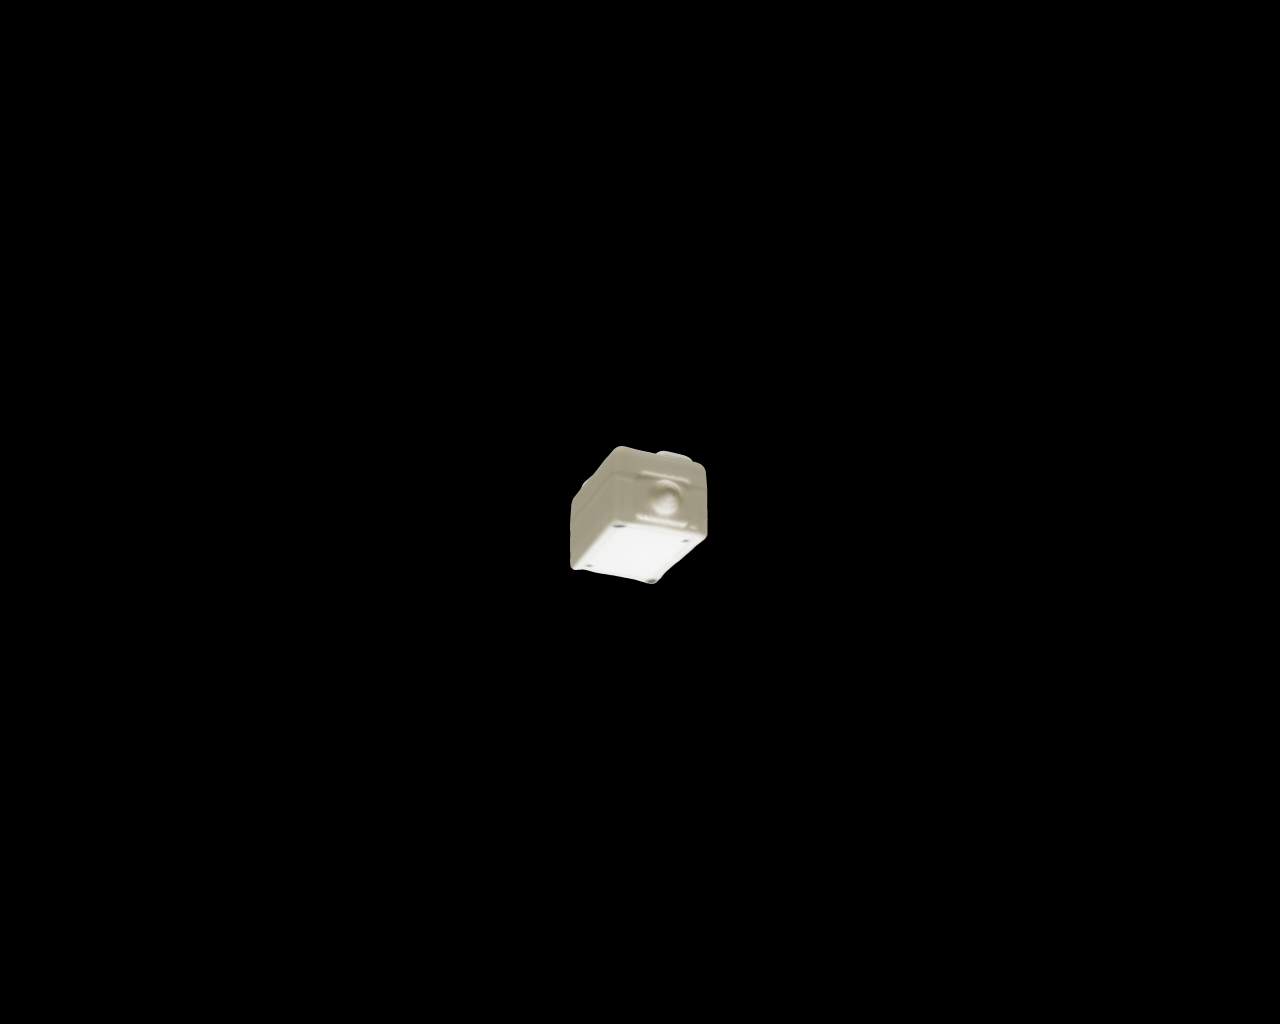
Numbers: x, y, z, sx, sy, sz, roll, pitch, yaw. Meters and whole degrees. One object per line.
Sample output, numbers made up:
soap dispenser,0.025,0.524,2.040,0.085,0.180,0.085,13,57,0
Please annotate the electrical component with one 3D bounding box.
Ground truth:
electrical component,0.001,-0.003,0.650,0.062,0.061,0.096,11,-29,-21
